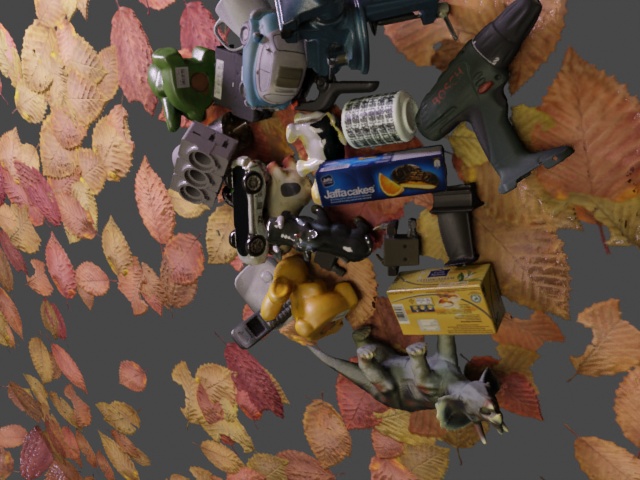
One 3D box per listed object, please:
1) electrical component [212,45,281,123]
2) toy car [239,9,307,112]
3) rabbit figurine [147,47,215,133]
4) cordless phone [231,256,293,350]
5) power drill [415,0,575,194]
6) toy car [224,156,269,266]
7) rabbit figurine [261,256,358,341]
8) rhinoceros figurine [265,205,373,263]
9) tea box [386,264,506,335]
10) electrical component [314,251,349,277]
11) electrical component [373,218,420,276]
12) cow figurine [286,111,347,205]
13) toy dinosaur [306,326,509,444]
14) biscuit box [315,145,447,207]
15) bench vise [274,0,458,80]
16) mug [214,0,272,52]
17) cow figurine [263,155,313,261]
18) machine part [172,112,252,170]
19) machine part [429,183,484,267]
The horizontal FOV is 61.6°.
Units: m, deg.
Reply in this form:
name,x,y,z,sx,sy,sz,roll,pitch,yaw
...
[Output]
name,x,y,z,sx,sy,sz,roll,pitch,yaw
electrical component,-0.128,-0.279,0.972,0.134,0.058,0.114,27,126,22
toy car,-0.069,-0.277,0.857,0.103,0.109,0.161,48,131,51
rabbit figurine,-0.271,-0.299,1.048,0.170,0.121,0.158,23,131,46
cordless phone,-0.132,0.130,1.082,0.146,0.184,0.088,50,134,5
power drill,0.254,-0.180,0.737,0.207,0.086,0.232,51,131,-1
toy car,-0.131,-0.052,0.985,0.074,0.056,0.201,16,113,48
rabbit figurine,-0.039,0.110,1.047,0.173,0.162,0.121,56,145,23
rhinoceros figurine,-0.002,-0.003,0.948,0.190,0.112,0.073,12,125,-5
tea box,0.210,0.102,0.899,0.170,0.068,0.098,-7,116,36
electrical component,0.014,0.028,1.037,0.094,0.021,0.063,33,127,18
electrical component,0.134,0.011,0.935,0.078,0.045,0.102,-8,111,8
cow figurine,0.012,-0.139,0.926,0.098,0.068,0.167,-2,124,28
toy dinosaur,0.162,0.258,0.987,0.405,0.131,0.192,-8,106,44
biscuit box,0.097,-0.100,0.850,0.203,0.059,0.062,-7,113,15
bench vise,0.062,-0.312,0.736,0.223,0.241,0.129,82,178,-66
mug,-0.120,-0.360,0.905,0.109,0.081,0.107,-40,98,11
cow figurine,-0.074,-0.049,1.028,0.127,0.085,0.195,48,129,16
machine part,-0.216,-0.184,1.063,0.243,0.079,0.079,-20,99,38
machine part,0.221,-0.023,0.860,0.084,0.039,0.138,-1,109,30
